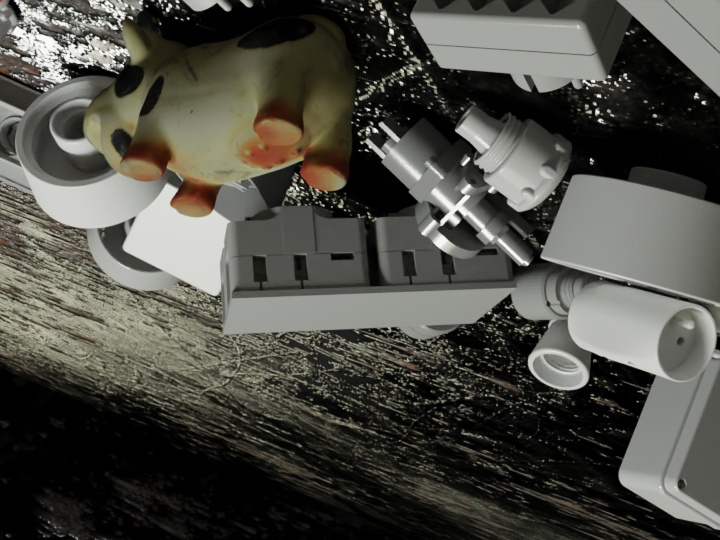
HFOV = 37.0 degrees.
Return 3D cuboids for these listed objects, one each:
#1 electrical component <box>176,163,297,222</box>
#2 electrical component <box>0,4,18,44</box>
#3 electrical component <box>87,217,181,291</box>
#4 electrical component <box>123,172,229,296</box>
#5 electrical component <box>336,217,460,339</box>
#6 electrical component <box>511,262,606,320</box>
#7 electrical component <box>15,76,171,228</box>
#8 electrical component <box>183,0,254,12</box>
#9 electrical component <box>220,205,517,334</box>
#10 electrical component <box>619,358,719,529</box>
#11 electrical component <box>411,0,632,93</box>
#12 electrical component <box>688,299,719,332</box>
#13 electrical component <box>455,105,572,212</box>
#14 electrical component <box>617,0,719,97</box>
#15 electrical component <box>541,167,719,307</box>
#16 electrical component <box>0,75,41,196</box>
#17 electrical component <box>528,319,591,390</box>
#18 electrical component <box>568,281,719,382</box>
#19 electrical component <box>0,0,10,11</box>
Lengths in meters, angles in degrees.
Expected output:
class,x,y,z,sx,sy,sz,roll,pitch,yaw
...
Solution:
class,x,y,z,sx,sy,sz,roll,pitch,yaw
electrical component,-0.092,-0.077,0.748,0.099,0.064,0.099,22,161,8
electrical component,-0.270,-0.163,0.742,0.048,0.062,0.048,23,162,8
electrical component,-0.189,-0.032,0.949,0.099,0.099,0.064,28,155,-9
electrical component,-0.134,-0.039,0.879,0.100,0.048,0.099,27,131,-9
electrical component,0.013,0.011,0.874,0.138,0.052,0.074,29,161,-12
electrical component,0.140,0.014,0.742,0.040,0.040,0.078,35,159,-27
electrical component,-0.196,-0.092,0.782,0.108,0.108,0.060,20,155,15
electrical component,-0.087,-0.159,0.550,0.077,0.044,0.079,5,153,46
electrical component,0.000,0.000,0.743,0.186,0.060,0.105,-2,165,-11
electrical component,0.250,0.122,0.784,0.078,0.113,0.057,32,163,-21
electrical component,0.079,-0.105,0.481,0.083,0.047,0.075,12,158,34
electrical component,0.244,0.019,0.616,0.079,0.043,0.077,31,161,-14
electrical component,0.082,-0.066,0.593,0.062,0.048,0.048,35,160,-9
electrical component,0.151,-0.104,0.393,0.083,0.047,0.076,34,160,-25
electrical component,0.157,-0.021,0.576,0.108,0.060,0.108,15,-178,-1
electrical component,-0.279,-0.110,0.893,0.121,0.078,0.063,24,-177,2
electrical component,0.152,0.048,0.778,0.044,0.065,0.044,18,142,14
electrical component,0.175,0.038,0.622,0.079,0.043,0.077,17,-179,-28
electrical component,-0.247,-0.200,0.626,0.095,0.053,0.059,26,162,-2
